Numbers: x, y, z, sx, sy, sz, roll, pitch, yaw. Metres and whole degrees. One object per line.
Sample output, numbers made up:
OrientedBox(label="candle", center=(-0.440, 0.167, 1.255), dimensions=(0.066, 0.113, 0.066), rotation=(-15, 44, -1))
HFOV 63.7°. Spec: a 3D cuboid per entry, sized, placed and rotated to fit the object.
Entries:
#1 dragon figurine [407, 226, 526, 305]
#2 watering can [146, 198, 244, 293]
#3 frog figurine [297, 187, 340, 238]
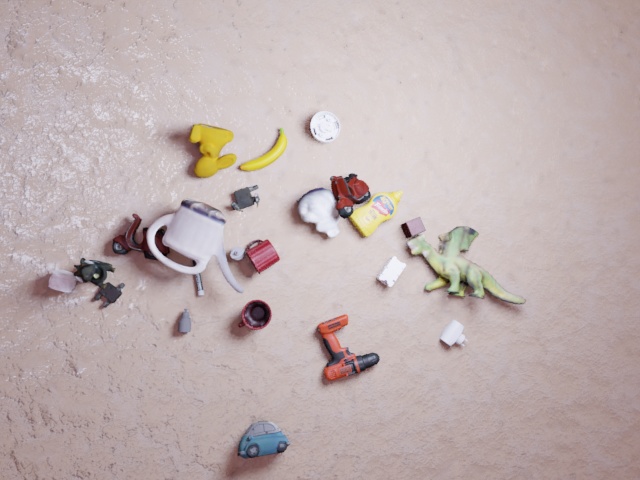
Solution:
OrientedBox(label="dragon figurine", center=(0.477, 0.069, 1.688), dimensions=(0.410, 0.121, 0.246), rotation=(9, 76, -5))
OrientedBox(label="watering can", center=(-0.355, 0.009, 1.586), dimensions=(0.347, 0.103, 0.225), rotation=(25, 85, -1))
OrientedBox(label="frog figurine", center=(0.005, -0.083, 1.658), dimensions=(0.138, 0.120, 0.161), rotation=(-15, 74, -24))
